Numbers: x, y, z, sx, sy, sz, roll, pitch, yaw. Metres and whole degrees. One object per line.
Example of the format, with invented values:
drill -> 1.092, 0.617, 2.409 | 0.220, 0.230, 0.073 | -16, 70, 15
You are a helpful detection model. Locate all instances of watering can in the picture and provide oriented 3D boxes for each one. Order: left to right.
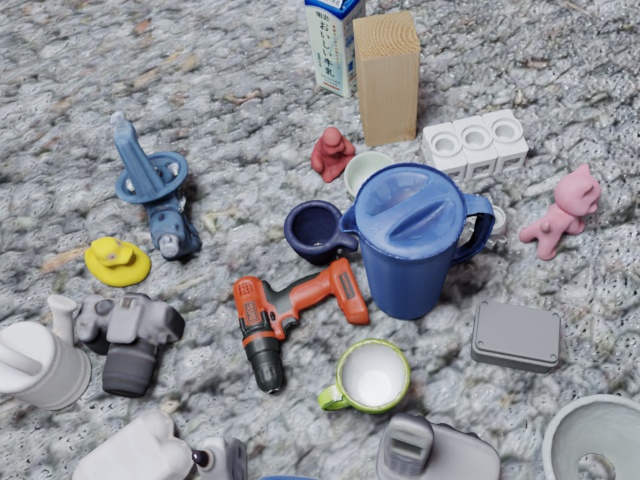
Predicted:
watering can -> -0.402, 0.156, 0.786 | 0.100, 0.194, 0.173 | 7, 63, 11

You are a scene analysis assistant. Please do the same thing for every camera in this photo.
camera -> -0.287, 0.151, 0.828 | 0.143, 0.101, 0.137 | 2, 62, 8

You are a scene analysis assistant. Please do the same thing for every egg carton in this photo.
egg carton -> -0.246, 0.305, 0.760 | 0.150, 0.069, 0.107 | -37, 64, -13

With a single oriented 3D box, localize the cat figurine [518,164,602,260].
cat figurine -> 0.362, -0.047, 0.845 | 0.128, 0.118, 0.067 | -40, 64, -14

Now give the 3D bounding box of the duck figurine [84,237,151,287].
duck figurine -> -0.332, 0.025, 0.909 | 0.104, 0.086, 0.077 | 10, 64, 12

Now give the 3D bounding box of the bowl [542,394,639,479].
bowl -> 0.349, 0.279, 0.698 | 0.167, 0.075, 0.167 | -3, 62, 6

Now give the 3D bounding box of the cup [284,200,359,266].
cup -> 0.008, 0.003, 0.874 | 0.117, 0.095, 0.092 | 22, 67, 17

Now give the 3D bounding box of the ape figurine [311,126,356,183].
ape figurine -> 0.020, -0.152, 0.957 | 0.077, 0.092, 0.076 | -5, 62, 5

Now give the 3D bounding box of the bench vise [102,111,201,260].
bench vise -> -0.248, -0.084, 0.881 | 0.121, 0.220, 0.207 | -36, 64, -12

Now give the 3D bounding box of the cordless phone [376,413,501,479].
cordless phone -> 0.140, 0.255, 0.673 | 0.147, 0.185, 0.094 | 11, 64, 13

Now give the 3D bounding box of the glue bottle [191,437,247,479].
glue bottle -> -0.126, 0.275, 0.702 | 0.037, 0.173, 0.078 | -5, 62, 5

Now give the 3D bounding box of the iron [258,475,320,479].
iron -> 0.019, 0.345, 0.665 | 0.257, 0.141, 0.119 | 26, 68, 19
